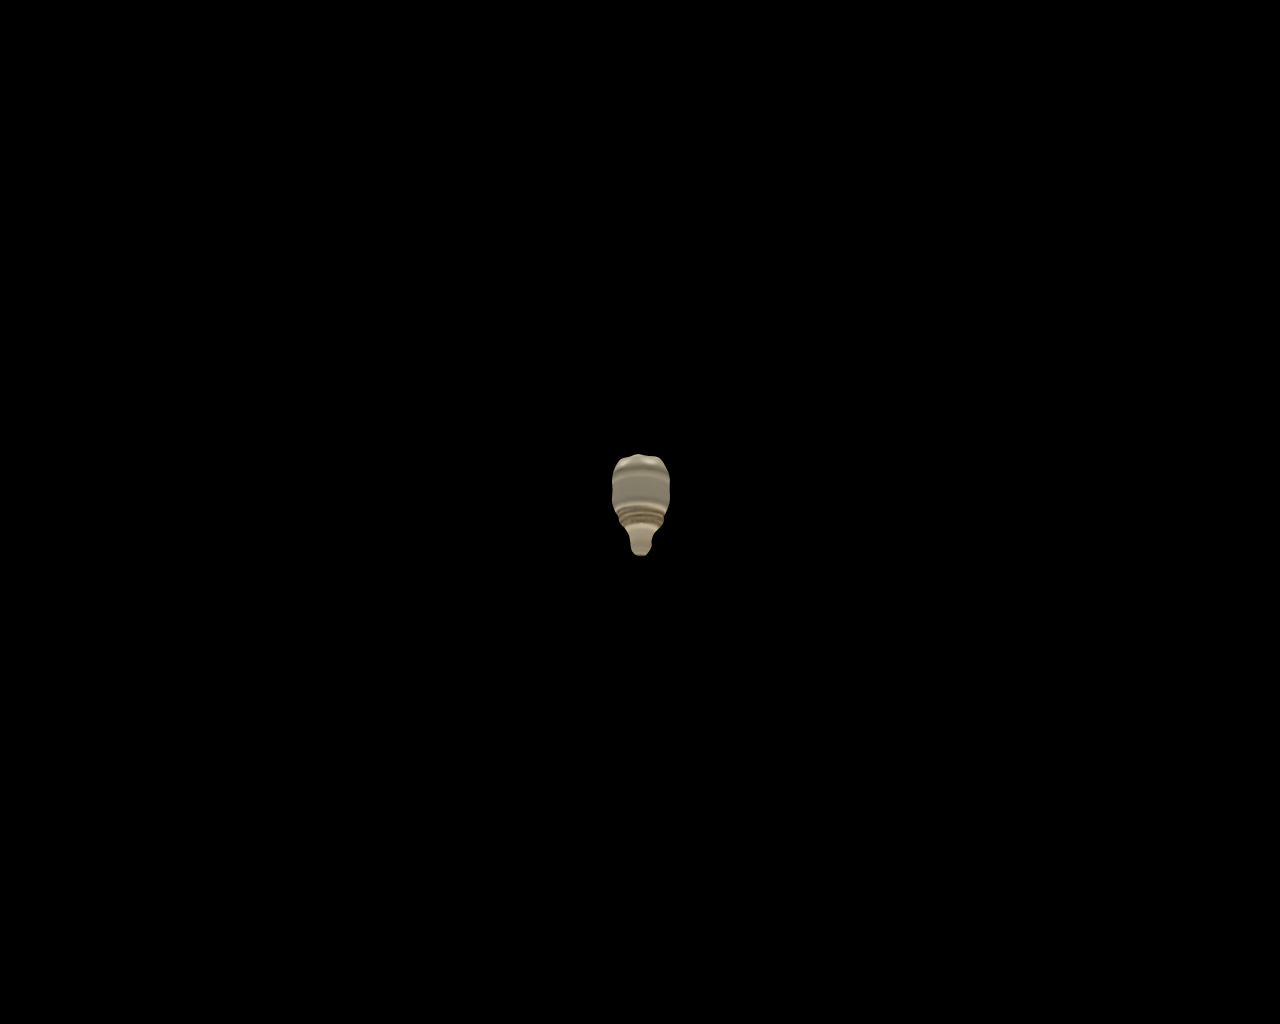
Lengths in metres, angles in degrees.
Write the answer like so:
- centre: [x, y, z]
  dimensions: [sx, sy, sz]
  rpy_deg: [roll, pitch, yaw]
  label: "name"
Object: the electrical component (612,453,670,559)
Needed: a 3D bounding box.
- centre: [0.001, -0.003, 0.650]
  dimensions: [0.035, 0.061, 0.035]
  rpy_deg: [0, -18, 0]
  label: "electrical component"
